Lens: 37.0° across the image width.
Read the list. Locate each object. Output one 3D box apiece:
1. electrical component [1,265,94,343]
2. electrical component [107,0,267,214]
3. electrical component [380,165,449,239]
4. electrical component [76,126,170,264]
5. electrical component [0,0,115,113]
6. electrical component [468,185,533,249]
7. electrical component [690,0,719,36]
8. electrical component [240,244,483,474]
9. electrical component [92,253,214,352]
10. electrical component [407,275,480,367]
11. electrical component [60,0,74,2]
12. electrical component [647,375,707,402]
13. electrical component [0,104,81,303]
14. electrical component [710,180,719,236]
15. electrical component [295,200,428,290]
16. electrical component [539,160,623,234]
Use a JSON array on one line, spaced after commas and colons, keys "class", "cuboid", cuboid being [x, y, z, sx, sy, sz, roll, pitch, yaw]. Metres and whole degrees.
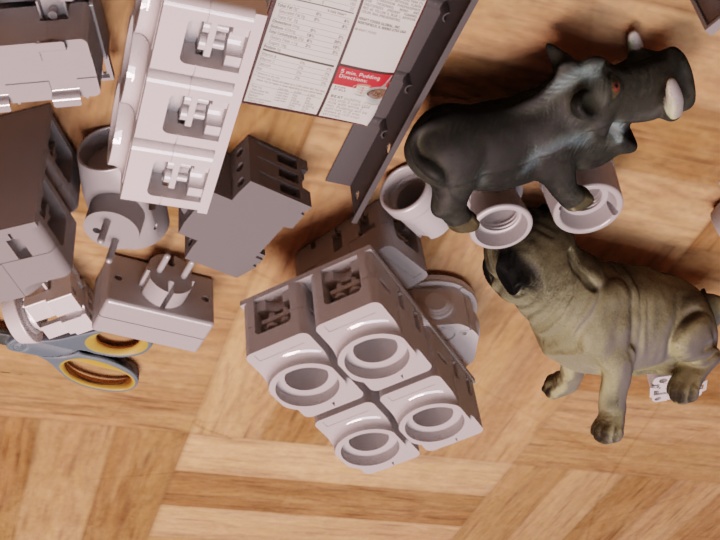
[{"class": "electrical component", "cuboid": [-0.234, 0.027, 0.805, 0.055, 0.048, 0.066, -19, 139, 1]}, {"class": "electrical component", "cuboid": [-0.104, -0.119, 0.623, 0.062, 0.089, 0.150, 8, 137, -17]}, {"class": "electrical component", "cuboid": [0.042, -0.047, 0.768, 0.040, 0.040, 0.046, -26, 142, 19]}, {"class": "electrical component", "cuboid": [-0.160, -0.041, 0.712, 0.043, 0.079, 0.077, 0, 140, 8]}, {"class": "electrical component", "cuboid": [-0.210, -0.128, 0.616, 0.121, 0.063, 0.078, -6, 139, -3]}, {"class": "electrical component", "cuboid": [0.095, -0.049, 0.761, 0.045, 0.055, 0.045, -5, 139, -4]}, {"class": "electrical component", "cuboid": [0.189, -0.191, 0.561, 0.063, 0.121, 0.079, 29, 128, -31]}, {"class": "electrical component", "cuboid": [0.006, 0.077, 0.797, 0.105, 0.060, 0.186, -24, 136, 16]}, {"class": "electrical component", "cuboid": [-0.147, 0.014, 0.801, 0.083, 0.047, 0.075, 15, 134, -25]}, {"class": "electrical component", "cuboid": [0.057, 0.045, 0.867, 0.080, 0.051, 0.080, -4, 139, -4]}, {"class": "electrical component", "cuboid": [-0.164, -0.198, 0.532, 0.057, 0.078, 0.113, -2, 139, -3]}, {"class": "electrical component", "cuboid": [0.267, 0.077, 0.926, 0.081, 0.063, 0.042, -9, 138, 6]}, {"class": "electrical component", "cuboid": [-0.277, -0.028, 0.688, 0.186, 0.105, 0.060, -13, 139, 6]}, {"class": "electrical component", "cuboid": [0.296, -0.054, 0.797, 0.079, 0.043, 0.077, 29, 127, -35]}, {"class": "electrical component", "cuboid": [0.000, 0.000, 0.802, 0.089, 0.055, 0.050, -32, 134, 25]}, {"class": "electrical component", "cuboid": [0.157, -0.059, 0.766, 0.055, 0.047, 0.055, -4, 139, -4]}]
